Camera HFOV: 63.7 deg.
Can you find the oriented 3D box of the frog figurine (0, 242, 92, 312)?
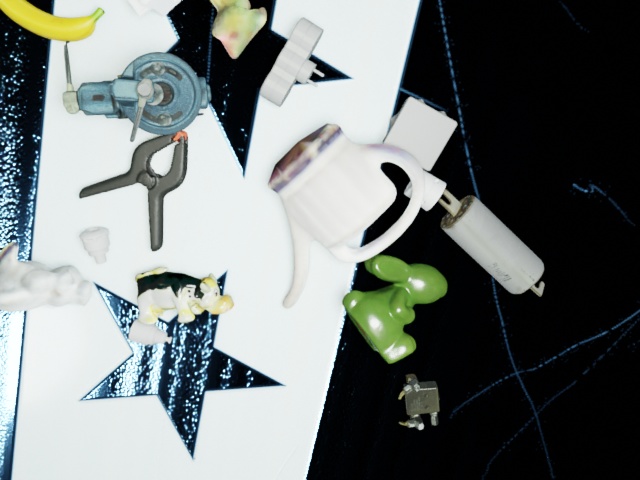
[{"bbox_3d":[-0.484,0.084,0.885,0.158,0.125,0.135,37,136,-16],"label":"frog figurine"}]

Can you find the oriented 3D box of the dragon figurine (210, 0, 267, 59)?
[{"bbox_3d":[-0.158,-0.465,0.751,0.243,0.121,0.414,-1,80,-23],"label":"dragon figurine"}]

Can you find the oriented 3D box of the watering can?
[{"bbox_3d":[0.003,-0.043,0.845,0.344,0.105,0.223,-40,98,20],"label":"watering can"}]
